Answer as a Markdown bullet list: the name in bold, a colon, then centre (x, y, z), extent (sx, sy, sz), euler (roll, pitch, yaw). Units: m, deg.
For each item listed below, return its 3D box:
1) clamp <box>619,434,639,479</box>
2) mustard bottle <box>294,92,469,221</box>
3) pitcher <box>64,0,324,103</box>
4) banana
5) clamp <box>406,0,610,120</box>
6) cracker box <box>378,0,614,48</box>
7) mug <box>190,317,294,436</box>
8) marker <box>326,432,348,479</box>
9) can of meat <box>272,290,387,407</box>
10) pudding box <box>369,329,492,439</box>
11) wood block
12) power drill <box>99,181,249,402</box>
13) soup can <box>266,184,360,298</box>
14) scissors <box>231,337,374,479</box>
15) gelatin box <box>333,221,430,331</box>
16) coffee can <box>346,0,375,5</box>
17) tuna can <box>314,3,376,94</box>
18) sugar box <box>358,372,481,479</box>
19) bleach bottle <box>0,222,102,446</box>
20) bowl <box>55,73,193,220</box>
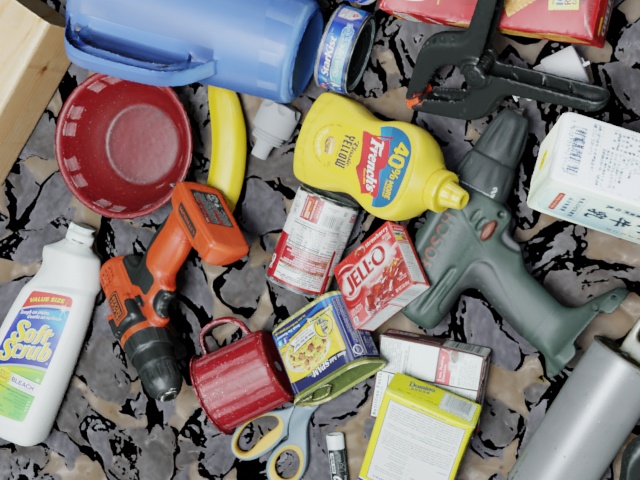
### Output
- **clamp**: centre (0.355, 0.200, 1.016), extent (0.120, 0.039, 0.172), euler (29, 112, 0)
- **mustard bottle**: centre (0.064, -0.072, 1.044), extent (0.192, 0.058, 0.096), euler (27, 102, 35)
- **pitcher**: centre (-0.129, -0.215, 1.081), extent (0.243, 0.145, 0.149), euler (18, 93, 11)
- **banana**: centre (-0.111, -0.078, 1.138), extent (0.070, 0.037, 0.198), euler (19, 98, 15)
- **clamp**: centre (0.149, -0.172, 0.995), extent (0.210, 0.036, 0.164), euler (-9, 120, 50)
- **cracker box**: centre (0.176, -0.280, 1.010), extent (0.214, 0.072, 0.164), euler (14, 97, 23)
- **mug**: centre (-0.083, 0.135, 1.117), extent (0.081, 0.093, 0.117), euler (-27, 86, 11)
- **marker**: centre (0.022, 0.265, 1.130), extent (0.020, 0.020, 0.121), euler (-6, 92, 16)
- **can of meat**: centre (0.006, 0.111, 1.089), extent (0.102, 0.057, 0.084), euler (-36, 64, 29)
- **pudding box**: centre (0.111, 0.146, 1.087), extent (0.114, 0.039, 0.090), euler (10, 99, 18)
- **wood block**: centre (-0.358, -0.167, 1.176), extent (0.090, 0.090, 0.206), euler (35, 102, 11)
- **power drill**: centre (-0.151, 0.047, 1.098), extent (0.188, 0.057, 0.184), euler (-49, 53, 27)
- **soup can**: centre (-0.007, 0.001, 1.096), extent (0.068, 0.068, 0.102), euler (23, 99, 13)
- **scissors**: centre (-0.004, 0.192, 1.136), extent (0.202, 0.016, 0.096), euler (-32, 86, 16)
- **gelatin box**: centre (0.058, 0.037, 1.045), extent (0.089, 0.030, 0.073), euler (-42, 54, 35)
- **coffee can**: centre (-0.011, -0.287, 1.023), extent (0.140, 0.103, 0.103), euler (4, 96, -22)
- **tuna can**: centre (0.026, -0.190, 1.065), extent (0.034, 0.086, 0.086), euler (20, 99, 12)
- **sugar box**: centre (0.091, 0.227, 1.069), extent (0.093, 0.048, 0.176), euler (22, 121, 13)
- **bleach bottle**: centre (-0.313, 0.098, 1.196), extent (0.103, 0.068, 0.251), euler (23, 97, 13)
- **bowl**: centre (-0.202, -0.104, 1.153), extent (0.162, 0.055, 0.162), euler (1, 94, 16)
